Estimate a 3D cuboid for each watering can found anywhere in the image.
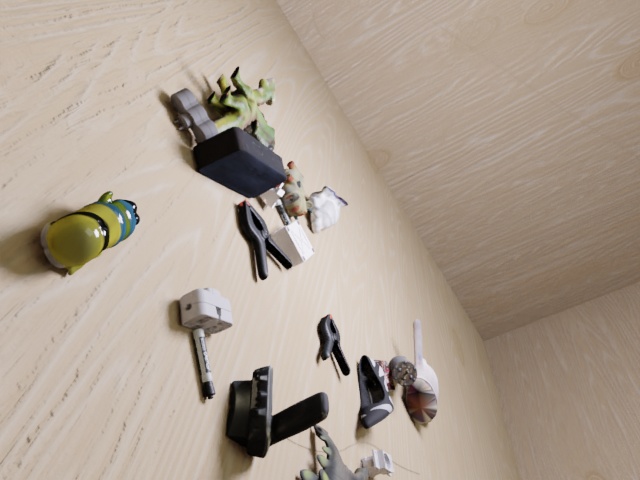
[{"bbox_3d":[0.344,0.467,1.759,0.226,0.104,0.346,-29,109,-73],"label":"watering can"}]

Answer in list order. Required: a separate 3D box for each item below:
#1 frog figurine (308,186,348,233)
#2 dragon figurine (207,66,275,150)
[{"bbox_3d":[0.005,-0.087,1.723,0.162,0.123,0.135,-63,143,-23],"label":"frog figurine"},{"bbox_3d":[-0.200,-0.334,1.440,0.239,0.121,0.420,41,45,-36],"label":"dragon figurine"}]
